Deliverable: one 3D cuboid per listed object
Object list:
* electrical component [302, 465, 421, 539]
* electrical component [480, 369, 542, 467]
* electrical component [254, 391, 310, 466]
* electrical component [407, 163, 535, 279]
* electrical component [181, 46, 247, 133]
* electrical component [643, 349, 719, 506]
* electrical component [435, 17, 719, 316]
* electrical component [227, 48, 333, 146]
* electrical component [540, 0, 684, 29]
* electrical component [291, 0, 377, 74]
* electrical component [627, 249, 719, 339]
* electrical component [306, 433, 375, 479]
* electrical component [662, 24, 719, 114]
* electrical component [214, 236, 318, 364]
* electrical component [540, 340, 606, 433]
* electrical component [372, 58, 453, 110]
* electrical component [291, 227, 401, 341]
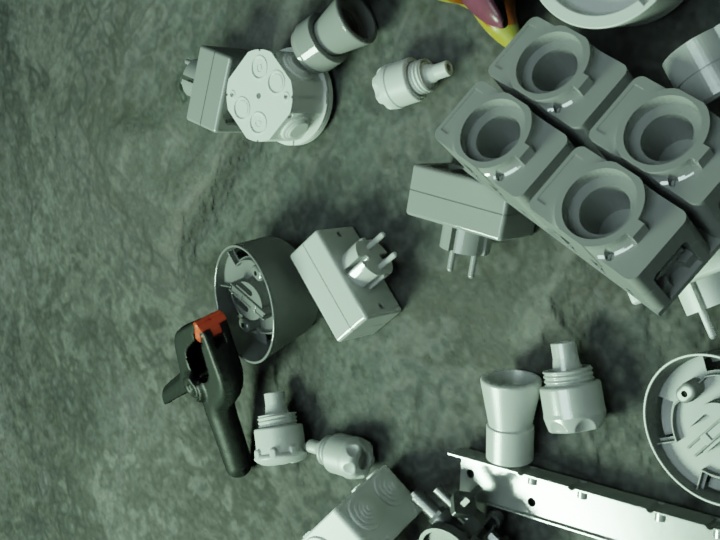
[{"bbox_3d":[-0.007,0.209,0.850,0.048,0.100,0.099,47,122,10],"label":"electrical component"},{"bbox_3d":[0.109,0.109,0.781,0.044,0.044,0.065,9,106,38],"label":"electrical component"},{"bbox_3d":[-0.070,0.136,0.926,0.048,0.048,0.062,-14,80,39],"label":"electrical component"},{"bbox_3d":[0.079,-0.032,0.782,0.083,0.047,0.075,19,107,36],"label":"electrical component"},{"bbox_3d":[-0.128,-0.161,0.930,0.077,0.047,0.065,27,112,33],"label":"electrical component"},{"bbox_3d":[0.227,0.096,0.668,0.099,0.064,0.099,6,100,38],"label":"electrical component"},{"bbox_3d":[0.143,-0.072,0.666,0.105,0.060,0.186,-50,49,3],"label":"electrical component"},{"bbox_3d":[-0.066,-0.142,0.881,0.080,0.051,0.080,6,100,38],"label":"electrical component"},{"bbox_3d":[0.166,-0.205,0.680,0.108,0.060,0.108,6,99,38],"label":"electrical component"},{"bbox_3d":[-0.021,-0.185,0.844,0.055,0.045,0.045,-26,79,38],"label":"electrical component"},{"bbox_3d":[0.216,0.005,0.677,0.083,0.047,0.075,-27,79,38],"label":"electrical component"},{"bbox_3d":[-0.019,0.152,0.893,0.061,0.035,0.035,7,100,41],"label":"electrical component"},{"bbox_3d":[0.239,-0.155,0.634,0.138,0.052,0.073,-33,75,36],"label":"electrical component"},{"bbox_3d":[-0.084,0.023,0.904,0.099,0.064,0.099,21,122,37],"label":"electrical component"},{"bbox_3d":[0.146,0.080,0.746,0.043,0.043,0.062,-10,88,39],"label":"electrical component"},{"bbox_3d":[0.041,-0.143,0.806,0.061,0.035,0.035,-12,88,37],"label":"electrical component"},{"bbox_3d":[0.000,0.000,0.849,0.076,0.047,0.083,-42,70,34],"label":"electrical component"}]
